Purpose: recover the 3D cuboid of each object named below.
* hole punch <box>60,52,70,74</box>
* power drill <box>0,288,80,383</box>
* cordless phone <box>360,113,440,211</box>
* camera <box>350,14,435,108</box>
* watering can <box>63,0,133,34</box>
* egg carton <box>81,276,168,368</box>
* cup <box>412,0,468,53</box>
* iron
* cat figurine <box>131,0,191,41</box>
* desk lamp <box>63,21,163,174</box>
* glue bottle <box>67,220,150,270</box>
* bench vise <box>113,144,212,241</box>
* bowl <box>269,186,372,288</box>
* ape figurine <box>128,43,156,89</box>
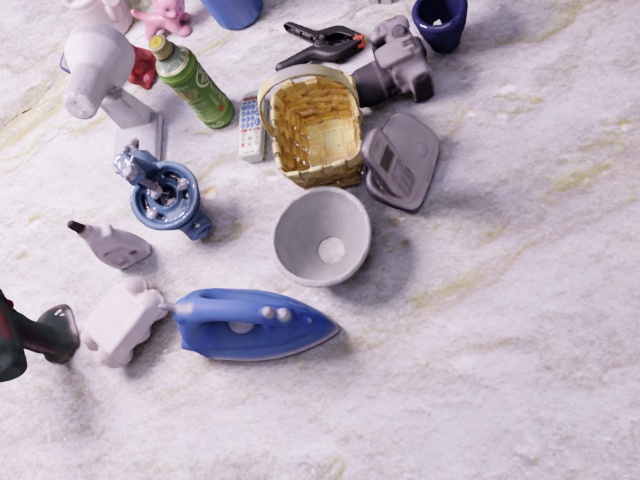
[{"bbox_3d":[-0.466,-0.374,1.197,0.100,0.091,0.109,20,78,23],"label":"hole punch"},{"bbox_3d":[-0.511,0.133,0.962,0.075,0.209,0.229,-32,64,5],"label":"power drill"},{"bbox_3d":[0.116,-0.139,0.872,0.094,0.185,0.148,12,75,22],"label":"cordless phone"},{"bbox_3d":[0.110,-0.298,0.979,0.136,0.101,0.143,-24,65,8],"label":"camera"},{"bbox_3d":[-0.482,-0.517,1.197,0.172,0.194,0.101,2,71,19],"label":"watering can"},{"bbox_3d":[-0.334,0.138,0.980,0.107,0.069,0.150,33,83,25],"label":"egg carton"},{"bbox_3d":[0.211,-0.378,0.978,0.091,0.095,0.118,9,74,21],"label":"cup"},{"bbox_3d":[-0.110,0.118,0.875,0.257,0.142,0.118,-2,70,17],"label":"iron"},{"bbox_3d":[-0.322,-0.473,1.172,0.127,0.118,0.067,-14,67,13],"label":"cat figurine"},{"bbox_3d":[-0.386,-0.262,1.062,0.117,0.214,0.203,-10,68,14],"label":"desk lamp"},{"bbox_3d":[-0.370,0.001,0.984,0.078,0.173,0.037,-25,65,8],"label":"glue bottle"},{"bbox_3d":[-0.298,-0.096,0.970,0.206,0.220,0.121,27,81,24],"label":"bench vise"},{"bbox_3d":[0.008,0.003,0.916,0.167,0.075,0.167,-6,69,16],"label":"bowl"},{"bbox_3d":[-0.373,-0.364,1.163,0.078,0.092,0.076,-32,64,5],"label":"ape figurine"}]
